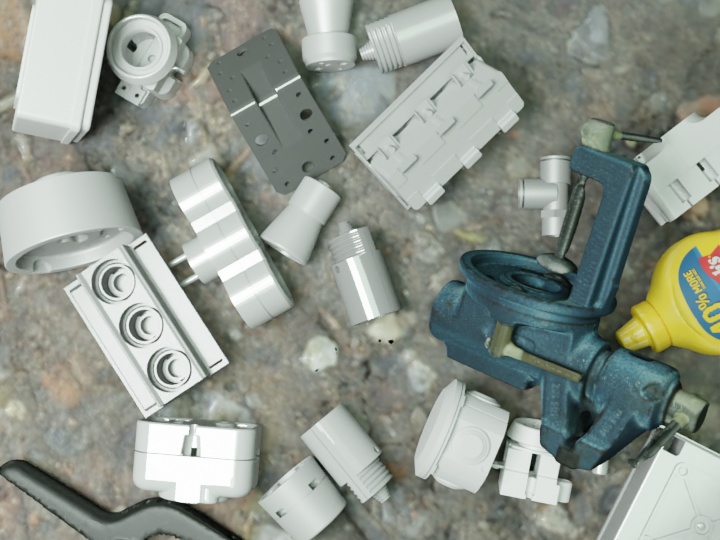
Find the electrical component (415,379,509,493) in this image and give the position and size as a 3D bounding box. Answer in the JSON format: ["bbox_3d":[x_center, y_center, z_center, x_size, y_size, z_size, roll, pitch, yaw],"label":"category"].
[{"bbox_3d":[0.077,0.129,0.830,0.051,0.080,0.080,23,89,0],"label":"electrical component"}]

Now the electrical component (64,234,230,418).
[{"bbox_3d":[-0.167,0.044,0.859,0.079,0.063,0.121,-34,85,2],"label":"electrical component"}]

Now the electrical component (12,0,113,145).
[{"bbox_3d":[-0.237,-0.161,0.848,0.056,0.109,0.108,10,88,-19],"label":"electrical component"}]

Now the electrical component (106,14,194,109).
[{"bbox_3d":[-0.172,-0.174,0.874,0.058,0.057,0.078,31,90,5],"label":"electrical component"}]

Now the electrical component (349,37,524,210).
[{"bbox_3d":[0.064,-0.109,0.844,0.121,0.063,0.078,-44,125,1],"label":"electrical component"}]

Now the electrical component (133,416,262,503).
[{"bbox_3d":[-0.129,0.151,0.855,0.095,0.054,0.059,4,87,4],"label":"electrical component"}]

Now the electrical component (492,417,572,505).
[{"bbox_3d":[0.136,0.148,0.842,0.066,0.048,0.055,10,95,5],"label":"electrical component"}]

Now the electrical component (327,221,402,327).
[{"bbox_3d":[0.000,0.000,0.859,0.043,0.043,0.081,-20,86,3],"label":"electrical component"}]

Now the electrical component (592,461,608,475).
[{"bbox_3d":[0.191,0.129,0.844,0.035,0.035,0.061,6,90,4],"label":"electrical component"}]

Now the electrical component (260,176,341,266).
[{"bbox_3d":[-0.045,-0.042,0.867,0.044,0.044,0.065,32,85,5],"label":"electrical component"}]

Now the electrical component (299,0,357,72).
[{"bbox_3d":[-0.026,-0.192,0.871,0.045,0.045,0.055,-4,87,4],"label":"electrical component"}]

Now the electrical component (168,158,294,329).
[{"bbox_3d":[-0.118,-0.013,0.864,0.074,0.052,0.138,-29,85,2],"label":"electrical component"}]

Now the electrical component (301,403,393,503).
[{"bbox_3d":[-0.005,0.150,0.852,0.043,0.043,0.081,-40,85,1],"label":"electrical component"}]

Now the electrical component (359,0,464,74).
[{"bbox_3d":[0.039,-0.187,0.866,0.081,0.043,0.043,-20,86,3],"label":"electrical component"}]

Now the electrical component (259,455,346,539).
[{"bbox_3d":[-0.044,0.182,0.848,0.055,0.055,0.047,-41,89,1],"label":"electrical component"}]

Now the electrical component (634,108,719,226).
[{"bbox_3d":[0.258,-0.085,0.842,0.089,0.050,0.055,-38,86,1],"label":"electrical component"}]

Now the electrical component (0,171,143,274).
[{"bbox_3d":[-0.232,-0.043,0.849,0.108,0.108,0.060,-18,80,3],"label":"electrical component"}]

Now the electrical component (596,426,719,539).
[{"bbox_3d":[0.255,0.191,0.824,0.109,0.056,0.108,27,89,5],"label":"electrical component"}]
